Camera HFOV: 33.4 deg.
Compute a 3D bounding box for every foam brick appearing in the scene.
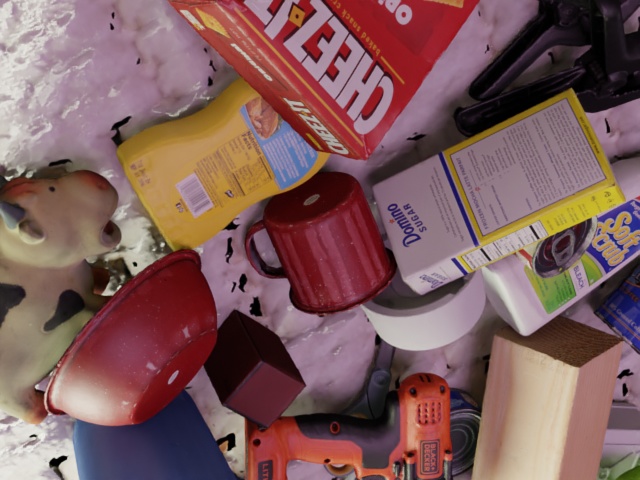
[{"bbox_3d":[-0.057,0.107,0.882,0.051,0.078,0.053,33,102,-34],"label":"foam brick"}]

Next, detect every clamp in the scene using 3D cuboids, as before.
[{"bbox_3d":[0.182,-0.192,0.842,0.171,0.039,0.120,-27,130,-5],"label":"clamp"},{"bbox_3d":[0.226,-0.140,0.847,0.209,0.036,0.165,-9,157,-35],"label":"clamp"}]

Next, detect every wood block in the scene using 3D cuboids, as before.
[{"bbox_3d":[0.207,0.182,0.998,0.090,0.090,0.206,-19,121,-47],"label":"wood block"}]

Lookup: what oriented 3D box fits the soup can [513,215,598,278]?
[{"bbox_3d":[0.168,-0.025,0.880,0.068,0.102,0.068,-24,138,-24],"label":"soup can"}]

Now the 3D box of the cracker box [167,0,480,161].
[{"bbox_3d":[0.027,-0.187,0.724,0.164,0.072,0.213,43,76,-34],"label":"cracker box"}]

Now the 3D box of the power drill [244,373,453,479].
[{"bbox_3d":[0.027,0.211,0.952,0.187,0.057,0.184,-3,105,-8],"label":"power drill"}]

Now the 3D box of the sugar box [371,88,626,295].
[{"bbox_3d":[0.135,-0.036,0.830,0.176,0.093,0.048,-26,149,17],"label":"sugar box"}]

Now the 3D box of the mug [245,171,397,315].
[{"bbox_3d":[-0.006,0.001,0.848,0.117,0.093,0.081,-8,122,24],"label":"mug"}]

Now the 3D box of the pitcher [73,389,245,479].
[{"bbox_3d":[-0.107,0.212,0.817,0.145,0.243,0.149,-34,125,-3],"label":"pitcher"}]

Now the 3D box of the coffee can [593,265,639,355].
[{"bbox_3d":[0.344,0.052,1.004,0.102,0.103,0.140,37,99,-34],"label":"coffee can"}]

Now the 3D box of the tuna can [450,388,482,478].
[{"bbox_3d":[0.122,0.188,1.026,0.086,0.034,0.086,-10,120,-18],"label":"tuna can"}]

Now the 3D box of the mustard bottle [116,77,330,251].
[{"bbox_3d":[-0.048,-0.074,0.797,0.191,0.058,0.096,-30,125,-5],"label":"mustard bottle"}]

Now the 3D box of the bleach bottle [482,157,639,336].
[{"bbox_3d":[0.256,-0.023,0.952,0.250,0.068,0.102,-35,124,-5],"label":"bleach bottle"}]

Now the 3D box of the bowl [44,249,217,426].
[{"bbox_3d":[-0.127,0.085,0.796,0.162,0.055,0.162,-47,167,-15],"label":"bowl"}]

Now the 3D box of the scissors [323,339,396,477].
[{"bbox_3d":[0.069,0.139,0.974,0.096,0.016,0.202,26,106,-7],"label":"scissors"}]

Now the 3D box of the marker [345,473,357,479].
[{"bbox_3d":[0.042,0.215,1.017,0.020,0.020,0.121,21,108,-30],"label":"marker"}]
